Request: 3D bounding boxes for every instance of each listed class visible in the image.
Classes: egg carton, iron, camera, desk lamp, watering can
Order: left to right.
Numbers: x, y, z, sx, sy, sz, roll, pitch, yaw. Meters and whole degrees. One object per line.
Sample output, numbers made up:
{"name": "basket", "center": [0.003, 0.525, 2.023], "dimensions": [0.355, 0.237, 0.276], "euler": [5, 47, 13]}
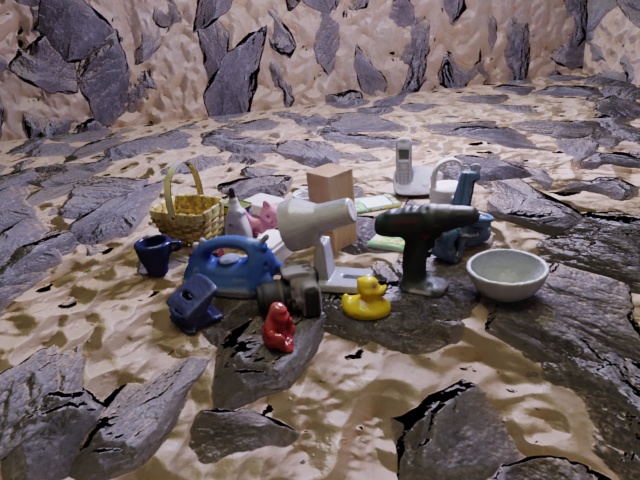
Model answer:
{"name": "iron", "center": [-0.220, 0.048, 1.346], "dimensions": [0.257, 0.141, 0.119], "euler": [1, 25, 14]}
{"name": "egg carton", "center": [-0.169, -0.091, 1.727], "dimensions": [0.149, 0.069, 0.107], "euler": [15, 31, 37]}
{"name": "camera", "center": [-0.073, 0.102, 1.248], "dimensions": [0.137, 0.101, 0.143], "euler": [-10, 25, -11]}
{"name": "desk lamp", "center": [0.012, 0.005, 1.307], "dimensions": [0.202, 0.214, 0.118], "euler": [2, 26, 16]}
{"name": "watering can", "center": [0.344, -0.133, 1.566], "dimensions": [0.101, 0.194, 0.172], "euler": [-18, 27, -26]}

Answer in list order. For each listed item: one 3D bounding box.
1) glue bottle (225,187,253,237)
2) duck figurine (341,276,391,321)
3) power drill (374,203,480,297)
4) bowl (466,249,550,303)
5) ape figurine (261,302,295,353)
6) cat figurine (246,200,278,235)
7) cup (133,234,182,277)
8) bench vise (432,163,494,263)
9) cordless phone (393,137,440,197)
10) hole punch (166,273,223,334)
{"name": "glue bottle", "center": [-0.225, -0.059, 1.544], "dimensions": [0.077, 0.173, 0.037], "euler": [9, 28, 28]}
{"name": "duck figurine", "center": [0.095, 0.116, 1.202], "dimensions": [0.104, 0.086, 0.077], "euler": [0, 25, 11]}
{"name": "power drill", "center": [0.232, 0.015, 1.248], "dimensions": [0.228, 0.209, 0.076], "euler": [8, 28, 26]}
{"name": "bowl", "center": [0.398, 0.086, 1.220], "dimensions": [0.167, 0.075, 0.167], "euler": [-4, 24, 2]}
{"name": "ape figurine", "center": [-0.080, 0.165, 1.120], "dimensions": [0.075, 0.092, 0.078], "euler": [12, 30, 34]}
{"name": "cat figurine", "center": [-0.155, -0.060, 1.598], "dimensions": [0.127, 0.118, 0.067], "euler": [1, 25, 14]}
{"name": "cup", "center": [-0.403, 0.043, 1.451], "dimensions": [0.118, 0.095, 0.091], "euler": [-6, 24, -3]}
{"name": "bench vise", "center": [0.347, -0.063, 1.382], "dimensions": [0.121, 0.220, 0.208], "euler": [11, 29, 32]}
{"name": "cordless phone", "center": [0.303, -0.231, 1.801], "dimensions": [0.147, 0.185, 0.094], "euler": [-1, 25, 10]}
{"name": "hole punch", "center": [-0.273, 0.134, 1.228], "dimensions": [0.101, 0.091, 0.108], "euler": [-22, 30, -33]}
